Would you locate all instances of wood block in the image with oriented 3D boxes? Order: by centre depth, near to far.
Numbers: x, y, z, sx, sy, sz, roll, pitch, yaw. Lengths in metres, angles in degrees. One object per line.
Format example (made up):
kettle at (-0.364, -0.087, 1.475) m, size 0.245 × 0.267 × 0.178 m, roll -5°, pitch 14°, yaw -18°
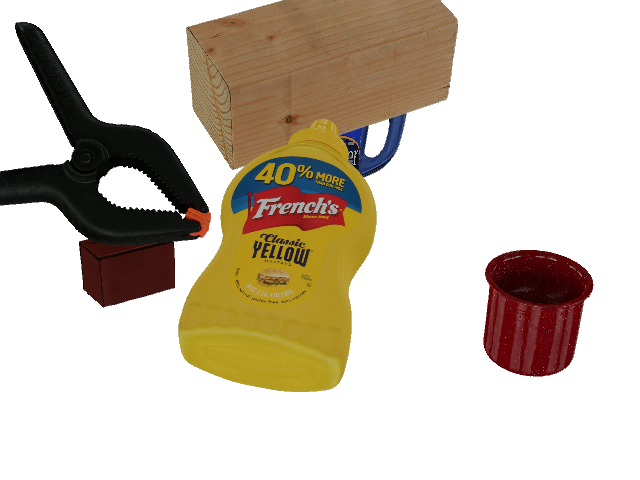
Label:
wood block at (0.002, -0.147, 0.899) m, size 0.205 × 0.090 × 0.091 m, roll -20°, pitch -38°, yaw -18°

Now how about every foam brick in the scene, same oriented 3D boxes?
foam brick at (-0.185, 0.023, 1.024) m, size 0.078 × 0.051 × 0.053 m, roll -15°, pitch 25°, yaw -30°

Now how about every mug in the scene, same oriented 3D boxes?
mug at (0.188, 0.060, 0.956) m, size 0.093 × 0.081 × 0.117 m, roll 0°, pitch 31°, yaw -3°

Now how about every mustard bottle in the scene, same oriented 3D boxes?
mustard bottle at (-0.016, -0.003, 0.653) m, size 0.096 × 0.191 × 0.058 m, roll 9°, pitch -39°, yaw 8°

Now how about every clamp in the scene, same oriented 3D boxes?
clamp at (-0.174, -0.065, 0.792) m, size 0.210 × 0.164 × 0.036 m, roll 20°, pitch -19°, yaw -3°

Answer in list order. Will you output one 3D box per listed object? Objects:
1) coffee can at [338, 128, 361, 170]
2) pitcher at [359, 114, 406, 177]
coffee can at (-0.011, -0.074, 1.095) m, size 0.103 × 0.140 × 0.103 m, roll 4°, pitch 12°, yaw -1°
pitcher at (0.008, -0.129, 1.312) m, size 0.144 × 0.243 × 0.149 m, roll -9°, pitch 27°, yaw -29°
